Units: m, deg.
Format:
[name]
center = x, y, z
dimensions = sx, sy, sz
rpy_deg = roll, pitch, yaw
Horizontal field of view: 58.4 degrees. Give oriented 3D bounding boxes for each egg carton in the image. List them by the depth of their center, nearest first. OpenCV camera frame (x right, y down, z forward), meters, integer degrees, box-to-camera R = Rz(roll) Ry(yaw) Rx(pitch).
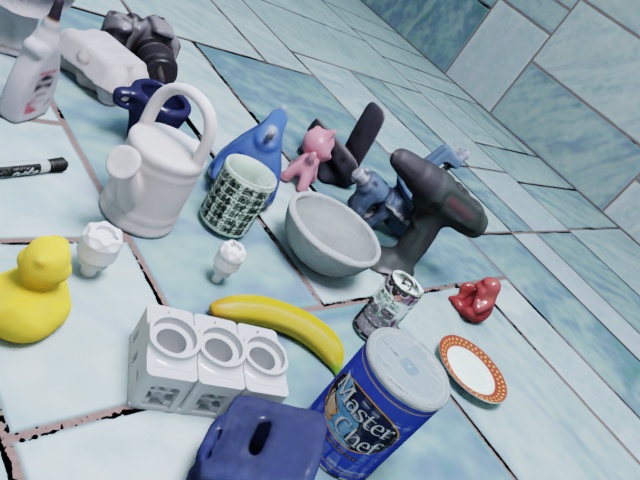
[egg carton]
center = -0.358, -0.287, 0.939
dimensions = 0.150, 0.069, 0.107
rpy_deg = 39, 29, 7

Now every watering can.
[watering can]
center = -0.194, -0.100, 0.706
dimensions = 0.101, 0.194, 0.173
rpy_deg = 27, 29, -15

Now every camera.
[camera]
center = -0.316, -0.349, 1.046
dimensions = 0.144, 0.100, 0.136
rpy_deg = 10, 38, -39

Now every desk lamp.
[desk lamp]
center = -0.440, -0.380, 0.840
dimensions = 0.118, 0.213, 0.202
rpy_deg = 10, 38, -39

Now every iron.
[iron]
center = -0.094, -0.166, 0.968
dimensions = 0.119, 0.141, 0.258
rpy_deg = 29, 29, -12

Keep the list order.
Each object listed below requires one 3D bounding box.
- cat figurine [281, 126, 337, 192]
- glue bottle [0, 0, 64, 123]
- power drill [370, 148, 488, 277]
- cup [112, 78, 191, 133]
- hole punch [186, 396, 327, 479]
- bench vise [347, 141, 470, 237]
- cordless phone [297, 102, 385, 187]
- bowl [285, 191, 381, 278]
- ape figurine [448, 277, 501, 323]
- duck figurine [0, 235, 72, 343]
[cat figurine]
center = -0.012, -0.164, 1.079
dimensions = 0.067, 0.117, 0.128
rpy_deg = 33, 29, -5
[glue bottle]
center = -0.366, -0.237, 0.748
dimensions = 0.037, 0.173, 0.078
rpy_deg = 32, 29, -7
[power drill]
center = 0.165, -0.032, 0.979
dimensions = 0.230, 0.208, 0.075
rpy_deg = 20, 32, -26
[cup]
center = -0.263, -0.182, 0.858
dimensions = 0.118, 0.095, 0.091
rpy_deg = 0, 44, -47
[hole punch]
center = -0.057, 0.196, 0.520
dimensions = 0.101, 0.091, 0.109
rpy_deg = 33, 29, -5
[bench vise]
center = 0.169, -0.097, 1.068
dimensions = 0.208, 0.219, 0.121
rpy_deg = 7, 39, -41
[cordless phone]
center = 0.052, -0.214, 1.153
dimensions = 0.094, 0.185, 0.147
rpy_deg = -4, 48, -50
[bowl]
center = 0.008, 0.003, 0.896
dimensions = 0.168, 0.074, 0.167
rpy_deg = 27, 30, -16
[ape figurine]
center = 0.289, 0.102, 1.033
dimensions = 0.076, 0.092, 0.078
rpy_deg = 34, 28, -2
[duck figurine]
center = -0.265, 0.038, 0.537
dimensions = 0.078, 0.086, 0.104
rpy_deg = 26, 30, -17
